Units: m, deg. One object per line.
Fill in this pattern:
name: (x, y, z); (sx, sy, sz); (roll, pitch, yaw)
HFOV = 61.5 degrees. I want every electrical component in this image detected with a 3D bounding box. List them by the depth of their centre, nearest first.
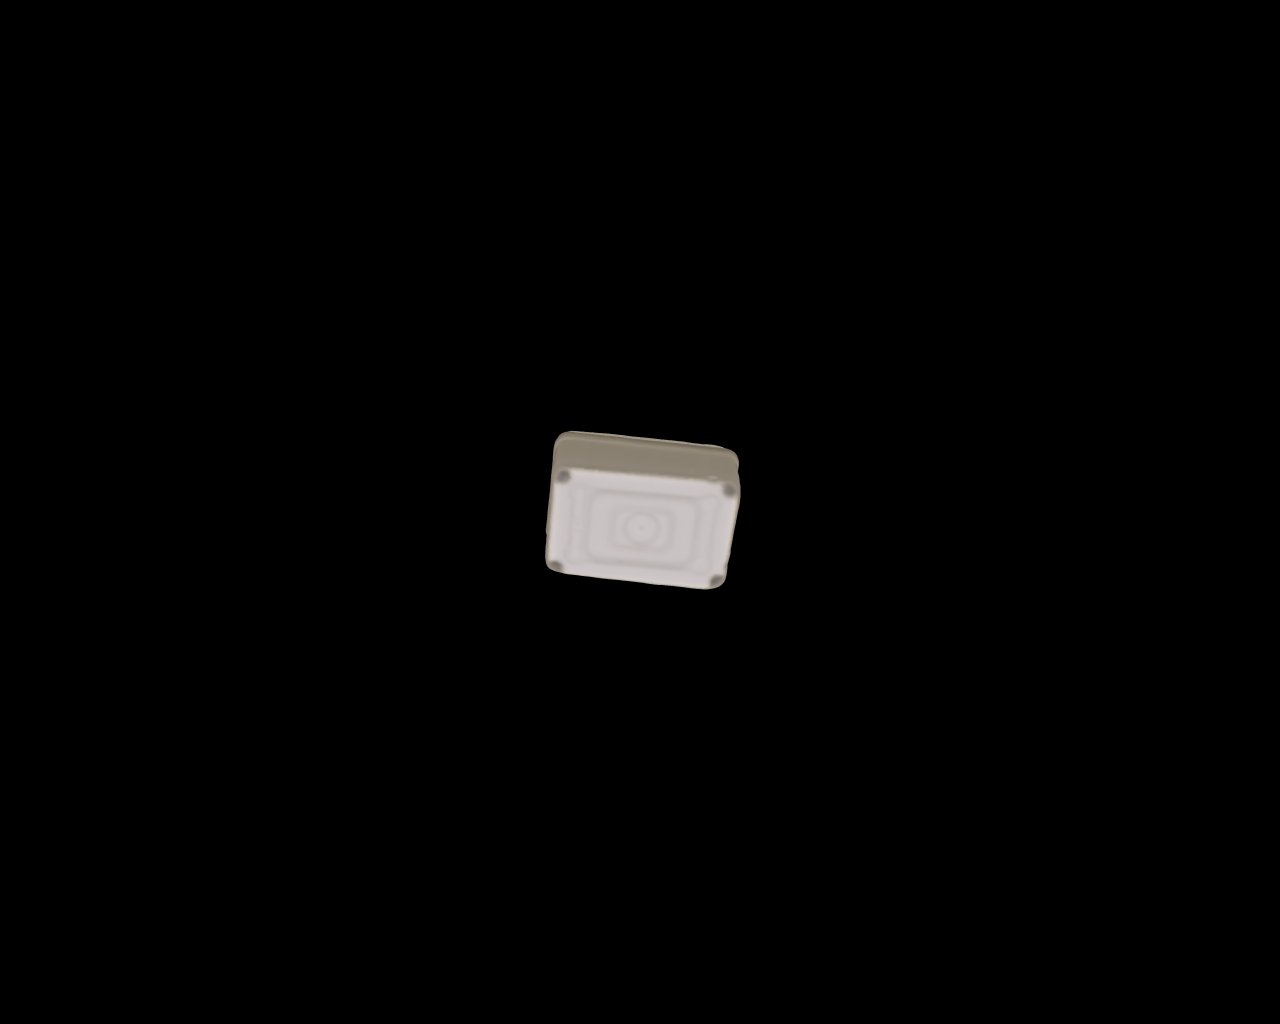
electrical component: (0.001, -0.003, 0.650); (0.113, 0.078, 0.057); (6, 27, -3)
